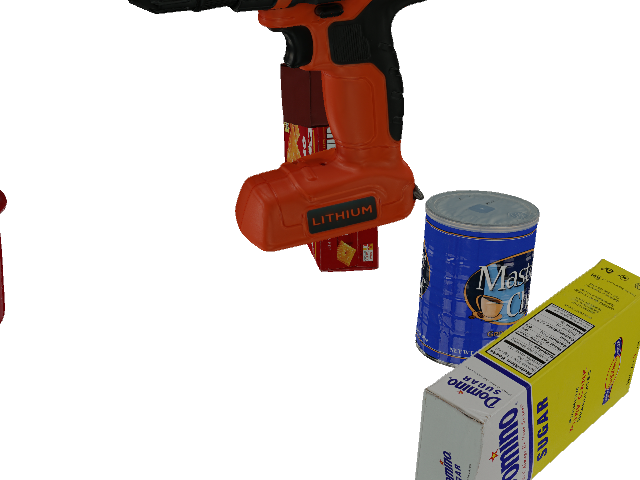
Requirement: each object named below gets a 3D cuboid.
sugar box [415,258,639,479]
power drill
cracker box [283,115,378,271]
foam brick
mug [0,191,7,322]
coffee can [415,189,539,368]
[{"bbox_3d":[0.128,0.089,0.629,0.048,0.093,0.175,28,43,33],"label":"sugar box"},{"bbox_3d":[-0.012,-0.088,0.572,0.184,0.188,0.057,-13,37,-18],"label":"power drill"},{"bbox_3d":[0.008,-0.077,1.166,0.072,0.164,0.214,-5,18,-8],"label":"cracker box"},{"bbox_3d":[0.012,-0.127,0.916,0.078,0.051,0.053,-8,17,-28],"label":"foam brick"},{"bbox_3d":[-0.241,0.019,0.635,0.093,0.081,0.117,17,28,27],"label":"mug"},{"bbox_3d":[0.143,0.035,0.988,0.103,0.140,0.103,2,20,-1],"label":"coffee can"}]
